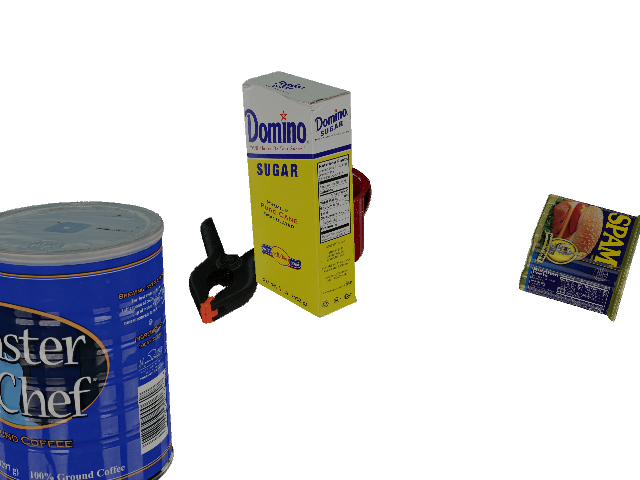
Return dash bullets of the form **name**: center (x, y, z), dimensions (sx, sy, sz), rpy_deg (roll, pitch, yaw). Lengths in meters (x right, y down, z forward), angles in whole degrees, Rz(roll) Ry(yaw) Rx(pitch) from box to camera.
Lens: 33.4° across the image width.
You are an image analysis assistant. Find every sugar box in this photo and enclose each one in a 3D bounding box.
- **sugar box**: center (-0.017, -0.037, 0.841), dimensions (0.048, 0.176, 0.093), rpy_deg (-22, 29, -32)

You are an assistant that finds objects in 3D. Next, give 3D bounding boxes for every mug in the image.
- **mug**: center (0.011, -0.028, 1.097), dimensions (0.093, 0.081, 0.117), rpy_deg (22, 40, 33)

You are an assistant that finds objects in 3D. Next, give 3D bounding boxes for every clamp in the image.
- **clamp**: center (-0.096, 0.032, 1.258), dimensions (0.120, 0.039, 0.171), rpy_deg (-2, 41, 10)

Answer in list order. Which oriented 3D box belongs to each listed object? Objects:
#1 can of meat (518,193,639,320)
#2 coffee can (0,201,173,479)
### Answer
- **can of meat**: center (0.225, 0.011, 0.918), dimensions (0.084, 0.057, 0.102), rpy_deg (16, 45, 16)
- **coffee can**: center (-0.135, 0.058, 0.587), dimensions (0.103, 0.140, 0.103), rpy_deg (0, 16, 0)
